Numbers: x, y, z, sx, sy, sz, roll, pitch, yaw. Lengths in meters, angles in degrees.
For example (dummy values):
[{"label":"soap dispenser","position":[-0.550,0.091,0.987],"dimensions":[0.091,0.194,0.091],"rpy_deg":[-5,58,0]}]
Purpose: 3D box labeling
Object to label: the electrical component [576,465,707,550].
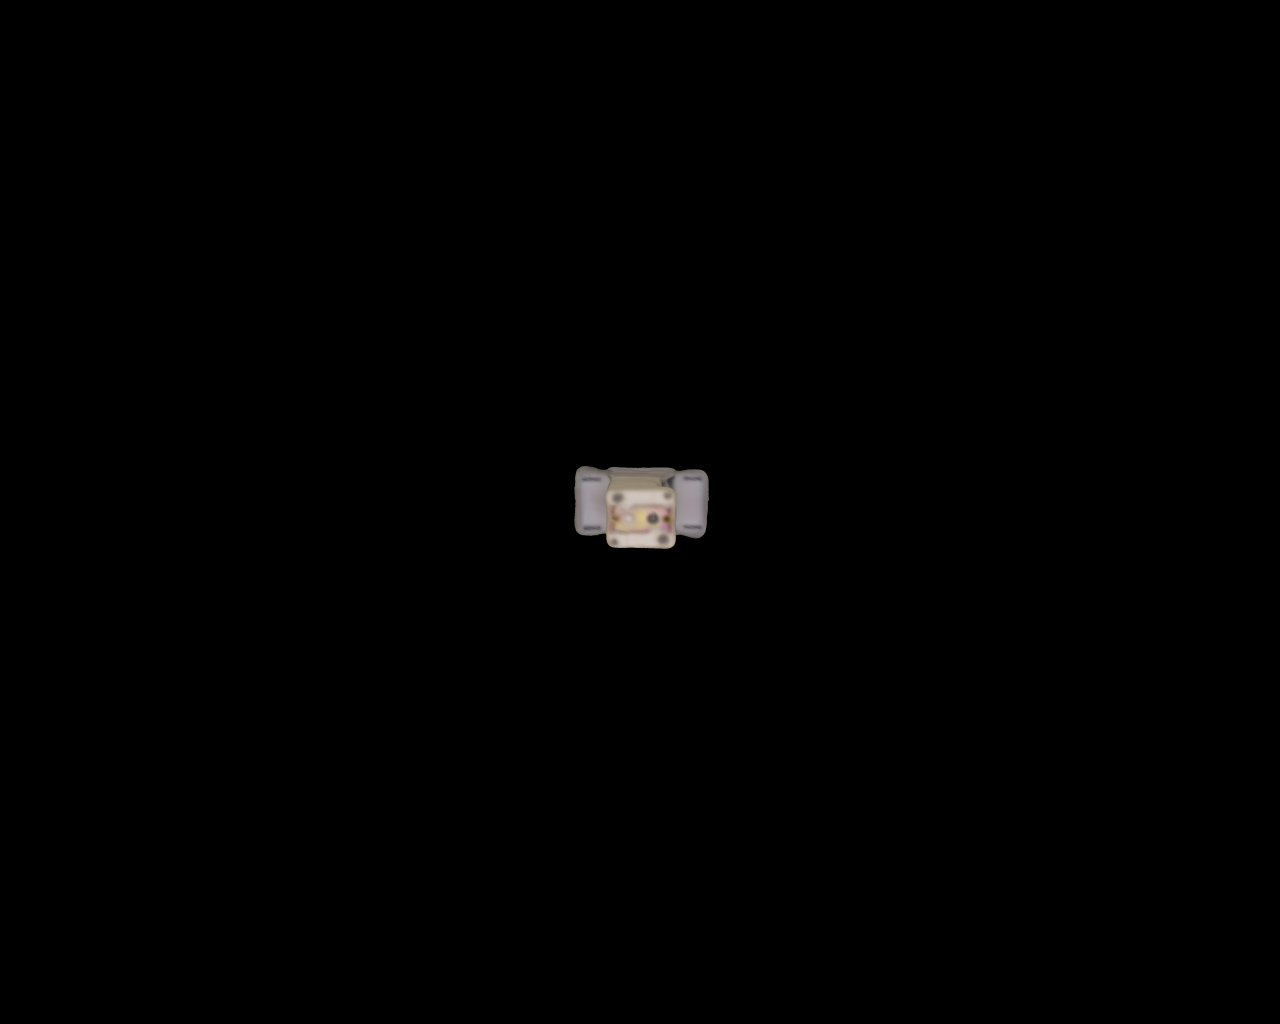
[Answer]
[{"label":"electrical component","position":[0.001,-0.003,0.650],"dimensions":[0.081,0.042,0.064],"rpy_deg":[0,13,0]}]
